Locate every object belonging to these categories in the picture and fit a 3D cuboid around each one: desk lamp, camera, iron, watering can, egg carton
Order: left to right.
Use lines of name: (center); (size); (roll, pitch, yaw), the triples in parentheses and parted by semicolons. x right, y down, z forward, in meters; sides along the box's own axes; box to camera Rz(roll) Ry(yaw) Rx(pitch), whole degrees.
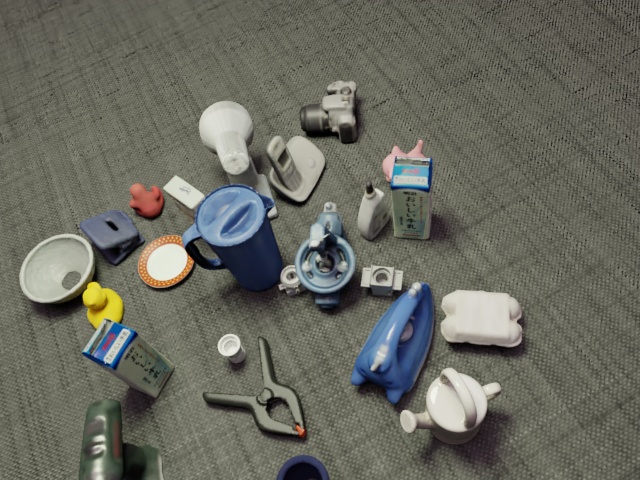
desk lamp: (-0.179, -0.171, 1.267); (0.118, 0.214, 0.203); (-20, 60, -2)
camera: (0.022, -0.316, 1.383); (0.136, 0.101, 0.143); (-2, 60, 8)
iron: (0.151, 0.163, 1.069); (0.118, 0.142, 0.258); (21, 66, 19)
watering can: (0.222, 0.280, 0.961); (0.173, 0.194, 0.100); (-41, 62, -14)
egg carton: (0.307, 0.151, 1.093); (0.150, 0.069, 0.107); (3, 61, 10)

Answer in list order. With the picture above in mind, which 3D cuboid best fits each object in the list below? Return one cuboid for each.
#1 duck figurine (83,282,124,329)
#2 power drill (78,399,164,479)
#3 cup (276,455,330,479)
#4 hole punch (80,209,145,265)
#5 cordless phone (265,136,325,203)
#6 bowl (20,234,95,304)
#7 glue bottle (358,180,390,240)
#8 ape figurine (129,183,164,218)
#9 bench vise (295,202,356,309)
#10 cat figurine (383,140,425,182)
duck figurine: (-0.468, 0.137, 1.213); (0.077, 0.086, 0.104); (-21, 60, -3)
power drill: (-0.340, 0.396, 0.976); (0.075, 0.209, 0.229); (-19, 60, -1)
cup: (-0.031, 0.432, 0.973); (0.091, 0.095, 0.118); (32, 70, 24)
hole punch: (-0.471, -0.019, 1.299); (0.108, 0.091, 0.101); (38, 73, 26)
cordless phone: (-0.061, -0.185, 1.273); (0.094, 0.185, 0.148); (17, 65, 18)
bowl: (-0.567, 0.074, 1.271); (0.167, 0.075, 0.167); (-4, 60, 7)
glue bottle: (0.108, -0.071, 1.189); (0.037, 0.173, 0.078); (35, 71, 25)
ape figurine: (-0.410, -0.099, 1.333); (0.078, 0.092, 0.076); (-20, 60, -2)
bench vise: (-0.001, 0.007, 1.135); (0.121, 0.220, 0.207); (-15, 60, 0)
cat figurine: (0.186, -0.170, 1.265); (0.128, 0.118, 0.067); (-41, 63, -14)
